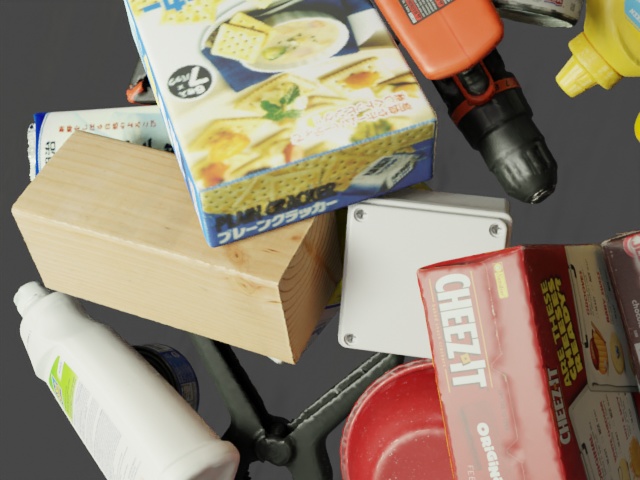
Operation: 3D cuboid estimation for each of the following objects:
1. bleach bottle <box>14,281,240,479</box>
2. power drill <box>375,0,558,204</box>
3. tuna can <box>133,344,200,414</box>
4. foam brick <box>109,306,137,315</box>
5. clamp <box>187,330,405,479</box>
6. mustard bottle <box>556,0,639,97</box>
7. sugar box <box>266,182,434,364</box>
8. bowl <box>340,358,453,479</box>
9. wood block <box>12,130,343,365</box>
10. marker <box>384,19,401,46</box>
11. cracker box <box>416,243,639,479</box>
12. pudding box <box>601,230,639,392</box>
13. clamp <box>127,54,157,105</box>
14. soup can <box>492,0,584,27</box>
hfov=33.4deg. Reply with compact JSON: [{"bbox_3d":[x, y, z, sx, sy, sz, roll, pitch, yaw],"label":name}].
[{"bbox_3d":[-0.165,0.116,0.832,0.251,0.067,0.103,45,134,29],"label":"bleach bottle"},{"bbox_3d":[0.090,-0.115,0.681,0.057,0.187,0.184,-32,75,8],"label":"power drill"},{"bbox_3d":[-0.143,0.129,0.890,0.086,0.033,0.086,0,90,28],"label":"tuna can"},{"bbox_3d":[-0.123,0.034,0.854,0.053,0.078,0.051,12,95,27],"label":"foam brick"},{"bbox_3d":[-0.041,0.144,0.809,0.164,0.036,0.210,18,111,3],"label":"clamp"},{"bbox_3d":[0.226,-0.158,0.664,0.192,0.096,0.058,-42,30,23],"label":"mustard bottle"},{"bbox_3d":[-0.005,0.001,0.809,0.093,0.048,0.176,43,107,17],"label":"sugar box"},{"bbox_3d":[0.086,0.165,0.735,0.162,0.055,0.162,3,100,15],"label":"bowl"},{"bbox_3d":[-0.098,0.001,0.755,0.206,0.090,0.091,15,141,20],"label":"wood block"},{"bbox_3d":[0.026,-0.119,0.807,0.020,0.020,0.121,45,109,20],"label":"marker"},{"bbox_3d":[0.140,0.086,0.637,0.072,0.213,0.164,-13,84,30],"label":"cracker box"},{"bbox_3d":[0.217,0.048,0.667,0.039,0.089,0.113,-16,83,28],"label":"pudding box"},{"bbox_3d":[-0.090,-0.172,0.859,0.172,0.039,0.120,-25,72,19],"label":"clamp"},{"bbox_3d":[0.150,-0.199,0.714,0.069,0.068,0.102,16,98,27],"label":"soup can"}]
